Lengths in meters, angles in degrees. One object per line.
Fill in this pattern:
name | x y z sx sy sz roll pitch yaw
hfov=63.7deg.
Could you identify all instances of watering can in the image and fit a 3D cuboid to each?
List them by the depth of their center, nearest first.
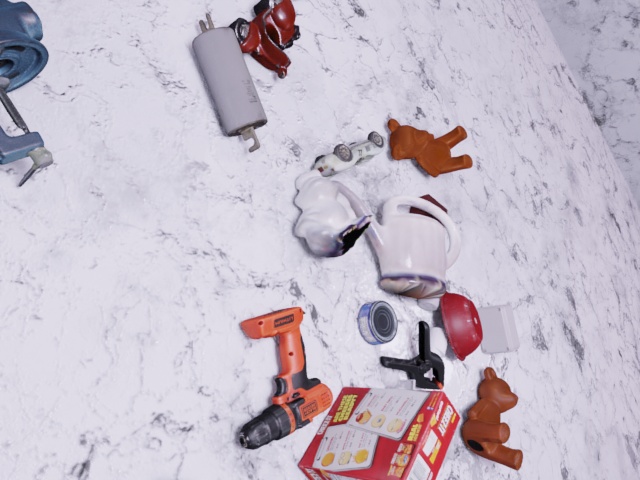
watering can | 0.161 0.004 1.075 0.346 0.102 0.228 13 67 -26

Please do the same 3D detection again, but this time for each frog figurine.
frog figurine | 0.003 -0.048 0.955 0.161 0.120 0.139 39 53 19
